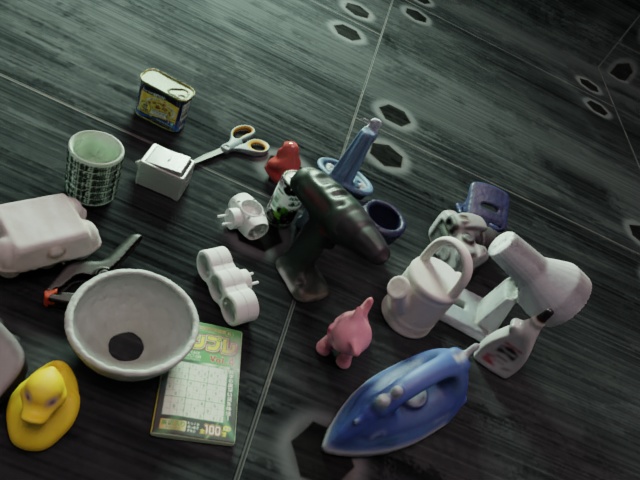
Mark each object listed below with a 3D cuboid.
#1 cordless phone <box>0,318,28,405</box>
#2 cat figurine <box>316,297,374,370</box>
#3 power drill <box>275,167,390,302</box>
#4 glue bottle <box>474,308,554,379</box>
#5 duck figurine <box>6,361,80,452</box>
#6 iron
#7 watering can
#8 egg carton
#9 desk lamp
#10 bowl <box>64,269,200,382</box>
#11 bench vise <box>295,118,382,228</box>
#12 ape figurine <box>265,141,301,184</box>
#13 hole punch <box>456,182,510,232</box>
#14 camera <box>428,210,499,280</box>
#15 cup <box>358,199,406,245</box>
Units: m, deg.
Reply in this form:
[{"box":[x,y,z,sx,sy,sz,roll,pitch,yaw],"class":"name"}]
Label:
[{"box":[-0.389,0.097,0.623,0.147,0.185,0.094,37,41,8],"class":"cordless phone"},{"box":[0.051,0.138,0.888,0.067,0.117,0.128,34,41,5],"class":"cat figurine"},{"box":[0.009,0.003,0.929,0.076,0.208,0.229,-10,54,-36],"class":"power drill"},{"box":[0.341,0.169,0.982,0.078,0.173,0.037,31,41,2],"class":"glue bottle"},{"box":[-0.316,0.178,0.660,0.078,0.086,0.104,18,42,-14],"class":"duck figurine"},{"box":[0.126,0.224,0.827,0.259,0.141,0.118,-15,58,-39],"class":"iron"},{"box":[0.185,0.078,0.968,0.101,0.194,0.173,41,42,13],"class":"watering can"},{"box":[-0.396,-0.006,0.810,0.151,0.069,0.107,-20,61,-41],"class":"egg carton"},{"box":[0.338,0.091,1.029,0.203,0.213,0.118,27,41,-3],"class":"desk lamp"},{"box":[-0.250,0.123,0.761,0.168,0.074,0.167,16,43,-15],"class":"bowl"},{"box":[0.051,-0.109,1.057,0.121,0.219,0.207,21,42,-10],"class":"bench vise"},{"box":[-0.066,-0.158,1.136,0.078,0.092,0.076,-3,51,-32],"class":"ape figurine"},{"box":[0.375,-0.065,1.299,0.109,0.091,0.101,18,42,-14],"class":"hole punch"},{"box":[0.316,0.006,1.187,0.137,0.100,0.143,7,46,-24],"class":"camera"},{"box":[0.092,-0.020,1.088,0.118,0.095,0.092,26,41,-4],"class":"cup"}]
